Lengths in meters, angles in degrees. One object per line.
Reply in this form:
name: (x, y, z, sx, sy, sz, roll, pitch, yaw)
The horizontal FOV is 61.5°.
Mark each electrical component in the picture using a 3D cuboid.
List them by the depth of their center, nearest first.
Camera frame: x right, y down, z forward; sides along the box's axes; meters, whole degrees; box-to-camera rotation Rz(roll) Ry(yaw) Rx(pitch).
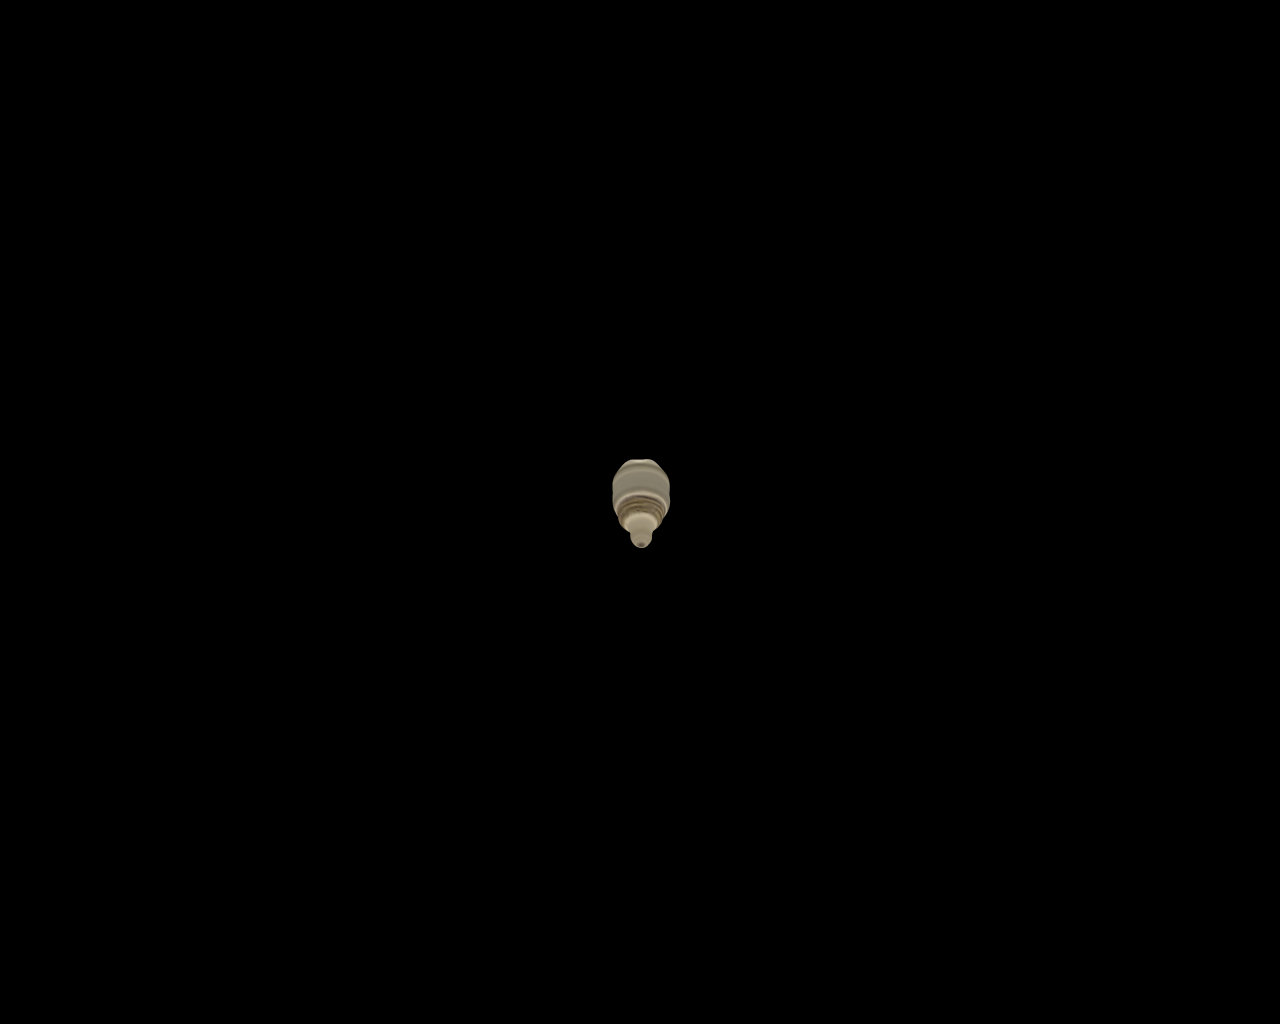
electrical component: (0.001, -0.003, 0.650, 0.035, 0.061, 0.035, 0, -43, 0)
